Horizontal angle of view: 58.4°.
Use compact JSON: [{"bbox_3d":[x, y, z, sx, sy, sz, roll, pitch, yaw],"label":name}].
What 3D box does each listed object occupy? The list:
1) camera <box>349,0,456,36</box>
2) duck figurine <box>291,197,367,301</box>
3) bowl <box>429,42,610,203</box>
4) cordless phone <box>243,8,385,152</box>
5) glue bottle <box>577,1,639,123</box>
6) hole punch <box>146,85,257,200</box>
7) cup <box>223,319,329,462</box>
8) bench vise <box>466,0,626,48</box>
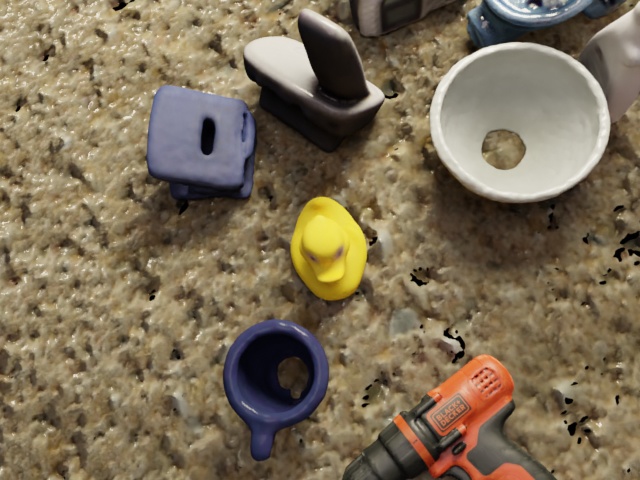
[{"bbox_3d":[0.084,-0.324,0.633,0.143,0.101,0.136,-23,73,0],"label":"camera"},{"bbox_3d":[0.005,0.002,0.559,0.077,0.086,0.104,-11,73,4],"label":"duck figurine"},{"bbox_3d":[0.191,-0.107,0.573,0.167,0.075,0.167,-2,74,6],"label":"bowl"},{"bbox_3d":[-0.013,-0.180,0.560,0.147,0.185,0.094,32,80,14],"label":"cordless phone"},{"bbox_3d":[0.284,-0.178,0.531,0.037,0.173,0.078,-11,73,4],"label":"glue bottle"},{"bbox_3d":[-0.120,-0.103,0.600,0.101,0.091,0.109,-1,74,7],"label":"hole punch"},{"bbox_3d":[-0.035,0.137,0.521,0.091,0.095,0.118,7,75,9],"label":"cup"},{"bbox_3d":[0.243,-0.294,0.544,0.207,0.220,0.121,-40,74,-5],"label":"bench vise"}]
